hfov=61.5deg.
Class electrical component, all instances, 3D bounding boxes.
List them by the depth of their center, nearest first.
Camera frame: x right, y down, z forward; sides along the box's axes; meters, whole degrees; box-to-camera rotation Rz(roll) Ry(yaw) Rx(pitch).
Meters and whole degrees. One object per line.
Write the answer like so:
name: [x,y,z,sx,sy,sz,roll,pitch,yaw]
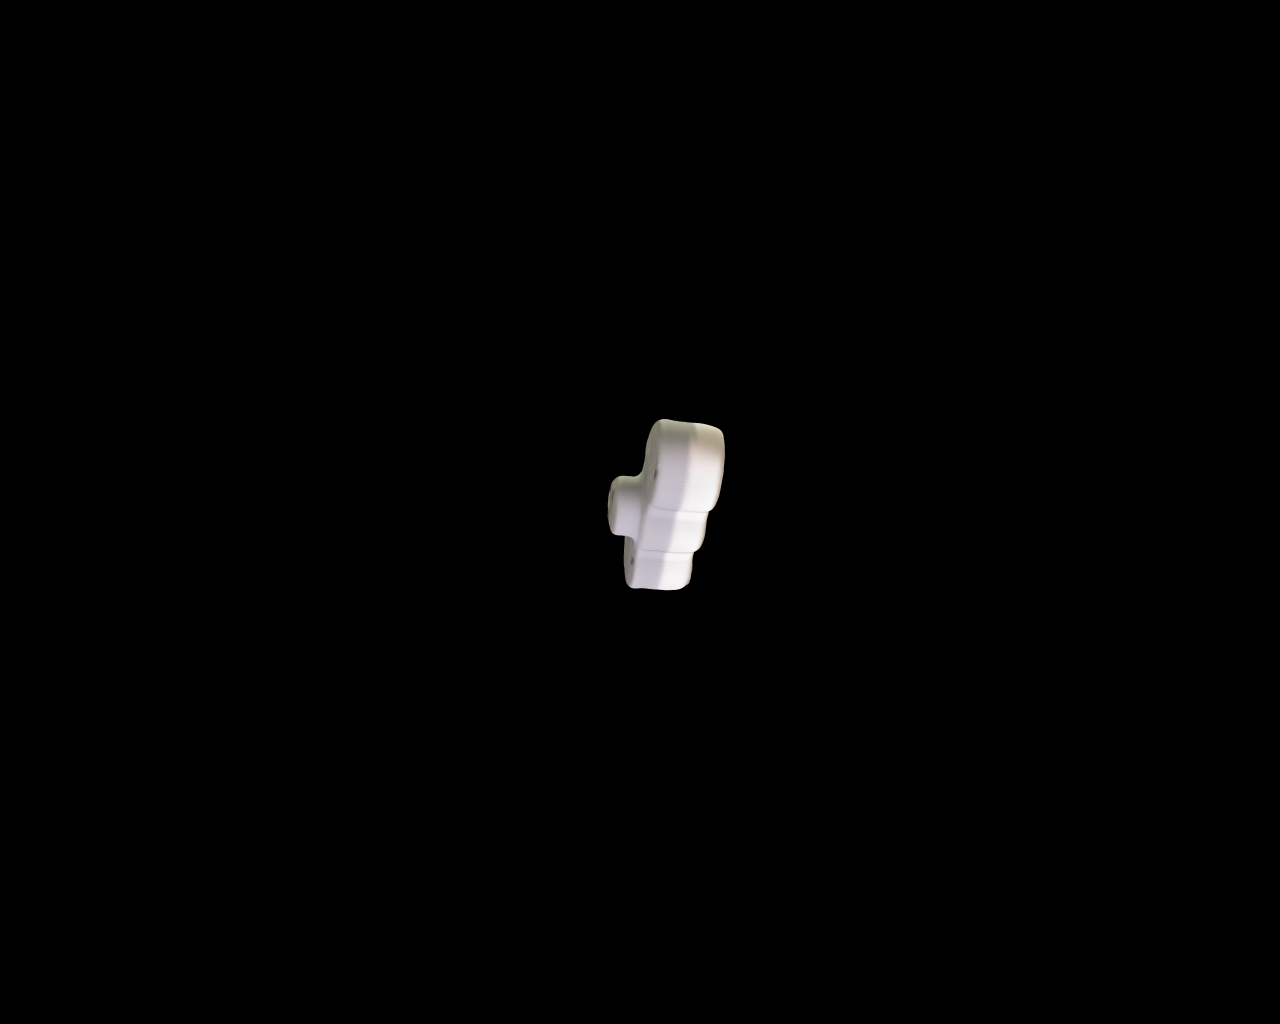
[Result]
electrical component: [0.001,-0.003,0.650,0.074,0.052,0.138,5,-36,-8]
